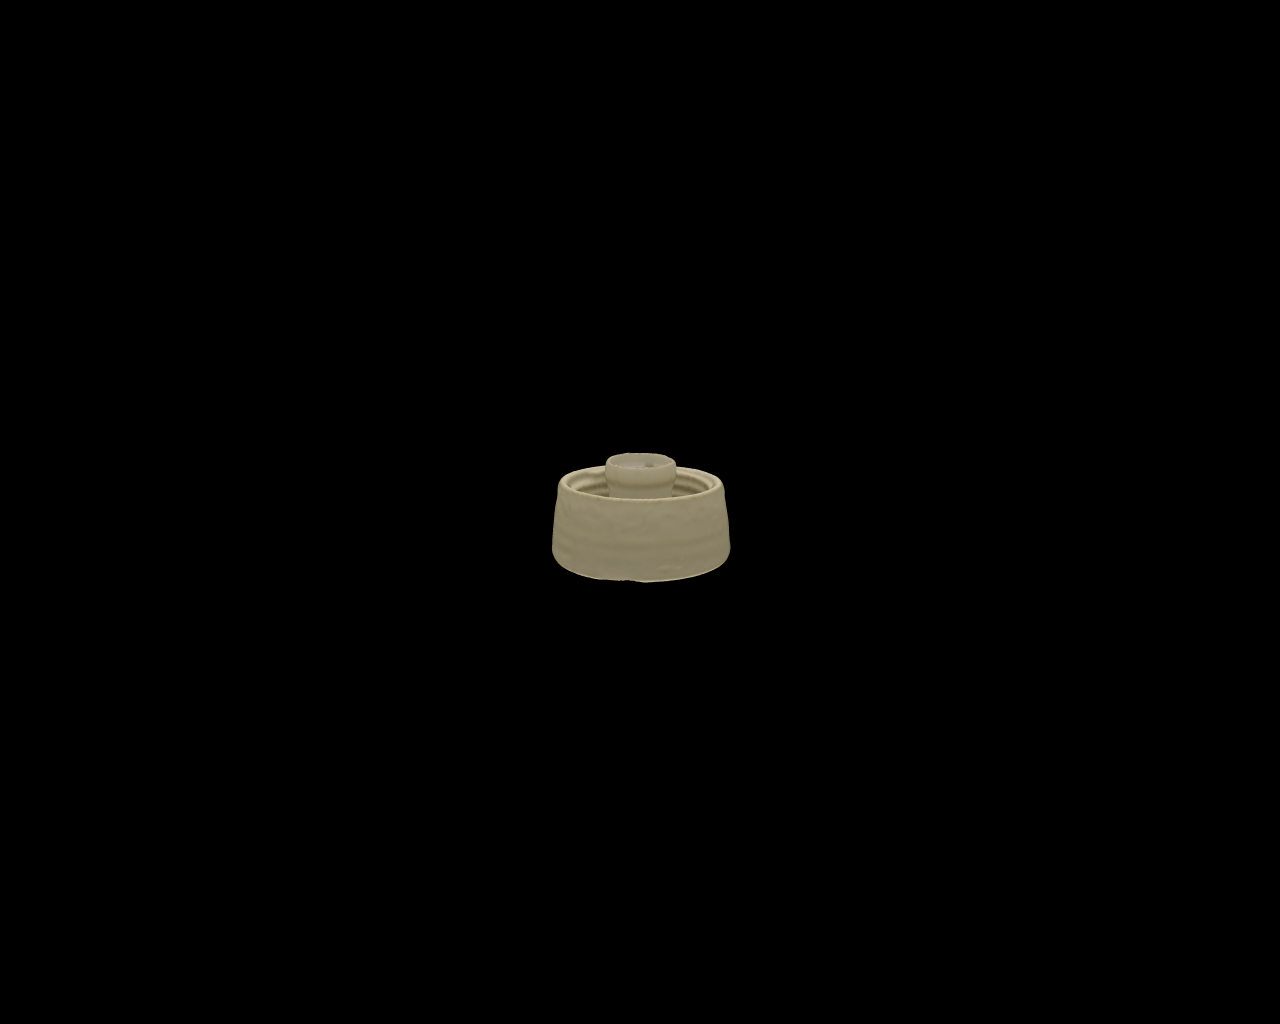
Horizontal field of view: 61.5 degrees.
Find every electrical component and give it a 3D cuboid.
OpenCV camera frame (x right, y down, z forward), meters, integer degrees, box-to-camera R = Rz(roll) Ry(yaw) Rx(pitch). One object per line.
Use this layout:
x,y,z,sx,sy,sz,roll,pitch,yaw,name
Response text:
0.001,-0.003,0.650,0.108,0.060,0.108,0,15,0,electrical component
